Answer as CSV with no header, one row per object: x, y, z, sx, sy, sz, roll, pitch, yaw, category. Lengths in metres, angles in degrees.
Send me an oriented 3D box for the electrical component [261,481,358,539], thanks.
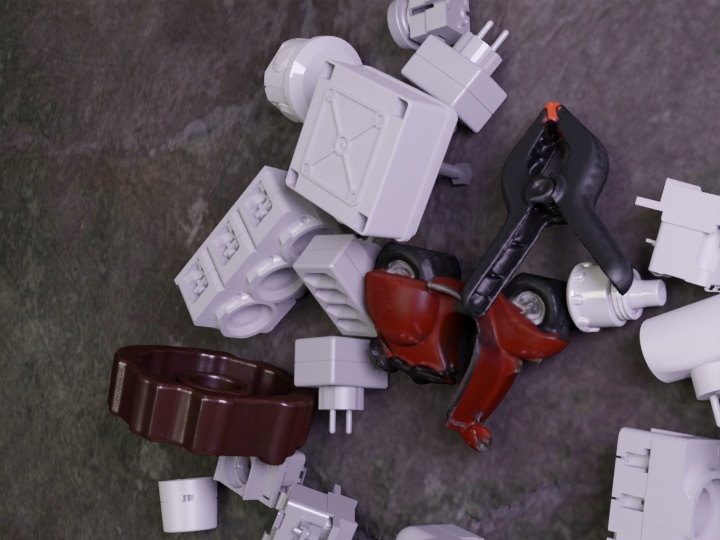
-0.053,0.242,0.889,0.078,0.063,0.121,-92,23,-77,electrical component

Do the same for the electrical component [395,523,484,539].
0.069,0.223,0.783,0.095,0.059,0.053,14,93,45,electrical component

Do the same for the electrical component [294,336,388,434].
-0.015,0.096,0.885,0.047,0.066,0.076,-8,77,44,electrical component

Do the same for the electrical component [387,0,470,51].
0.057,-0.208,0.883,0.055,0.048,0.066,-10,76,36,electrical component

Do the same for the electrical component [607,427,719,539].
0.196,0.148,0.677,0.056,0.050,0.089,4,86,46,electrical component

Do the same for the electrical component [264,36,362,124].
-0.040,-0.166,0.947,0.051,0.080,0.080,19,97,50,electrical component

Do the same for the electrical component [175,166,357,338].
-0.081,-0.011,0.952,0.150,0.089,0.061,-48,53,28,electrical component

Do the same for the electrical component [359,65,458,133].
0.026,-0.127,0.890,0.089,0.056,0.050,44,113,40,electrical component

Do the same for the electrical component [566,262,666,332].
0.174,0.017,0.727,0.062,0.048,0.048,-5,79,36,electrical component

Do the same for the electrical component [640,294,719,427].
0.224,0.057,0.669,0.077,0.044,0.079,-26,65,40,electrical component

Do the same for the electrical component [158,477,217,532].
-0.162,0.221,1.017,0.055,0.055,0.047,-13,77,43,electrical component

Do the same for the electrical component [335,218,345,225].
-0.007,-0.085,0.919,0.055,0.050,0.089,-55,50,24,electrical component

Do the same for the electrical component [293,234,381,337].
0.000,0.000,0.888,0.047,0.083,0.075,0,45,45,electrical component

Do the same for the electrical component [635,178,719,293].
0.219,-0.021,0.691,0.081,0.042,0.063,21,101,45,electrical component

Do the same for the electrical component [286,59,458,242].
0.007,-0.092,0.821,0.109,0.056,0.108,35,112,42,electrical component

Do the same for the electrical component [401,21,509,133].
0.085,-0.161,0.844,0.076,0.047,0.066,-51,51,6,electrical component

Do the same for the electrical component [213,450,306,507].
-0.086,0.172,0.943,0.081,0.064,0.042,21,99,45,electrical component
